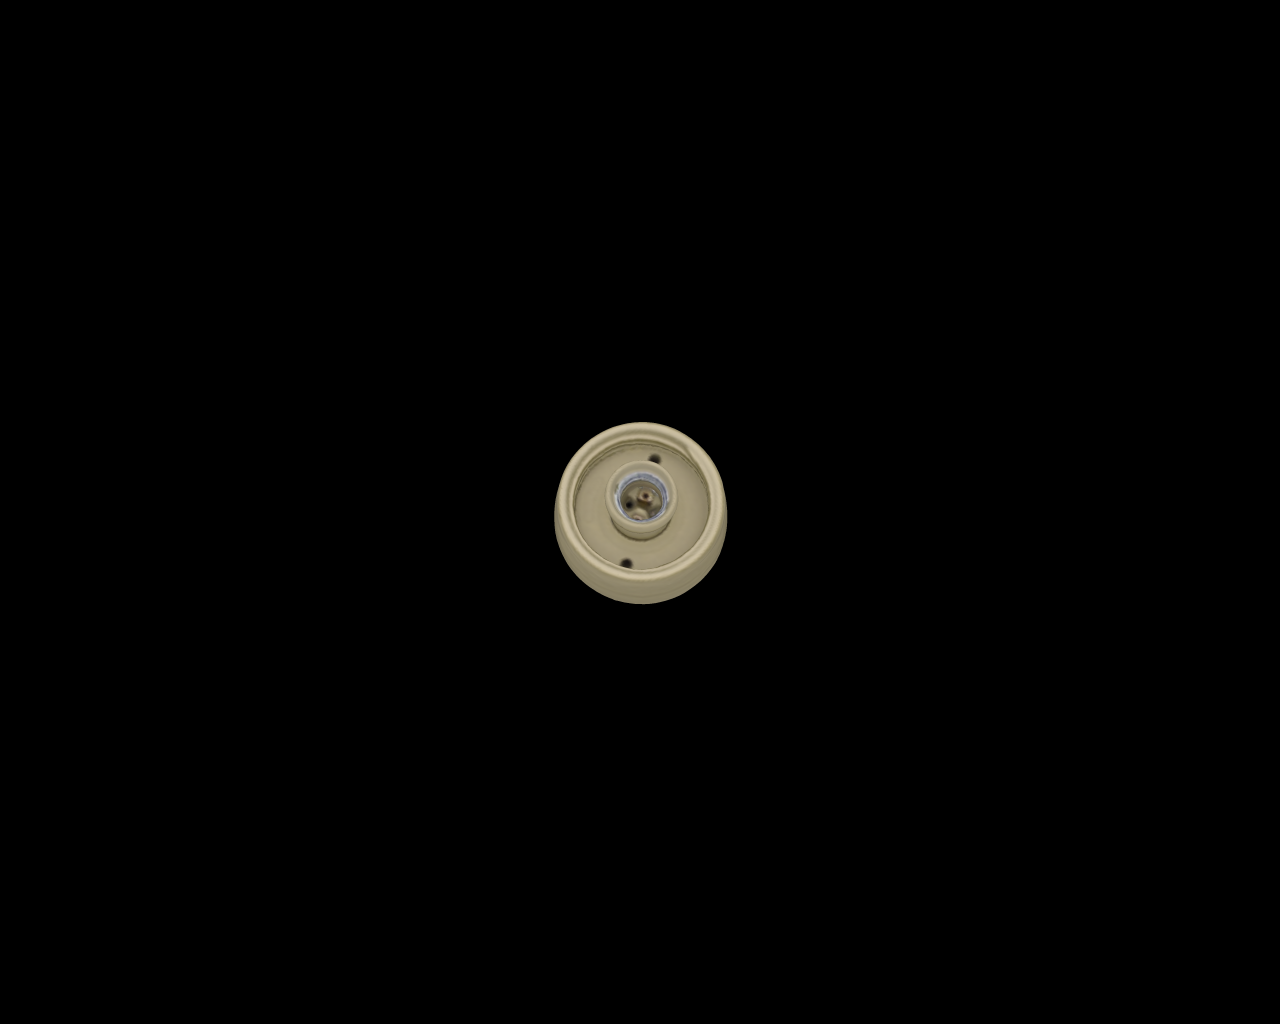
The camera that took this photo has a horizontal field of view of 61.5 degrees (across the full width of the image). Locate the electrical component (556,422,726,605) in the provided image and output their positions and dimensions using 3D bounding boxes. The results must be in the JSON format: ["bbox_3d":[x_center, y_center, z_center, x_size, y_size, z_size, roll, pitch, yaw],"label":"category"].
[{"bbox_3d":[0.001,-0.003,0.650,0.108,0.108,0.060,0,-16,0],"label":"electrical component"}]
